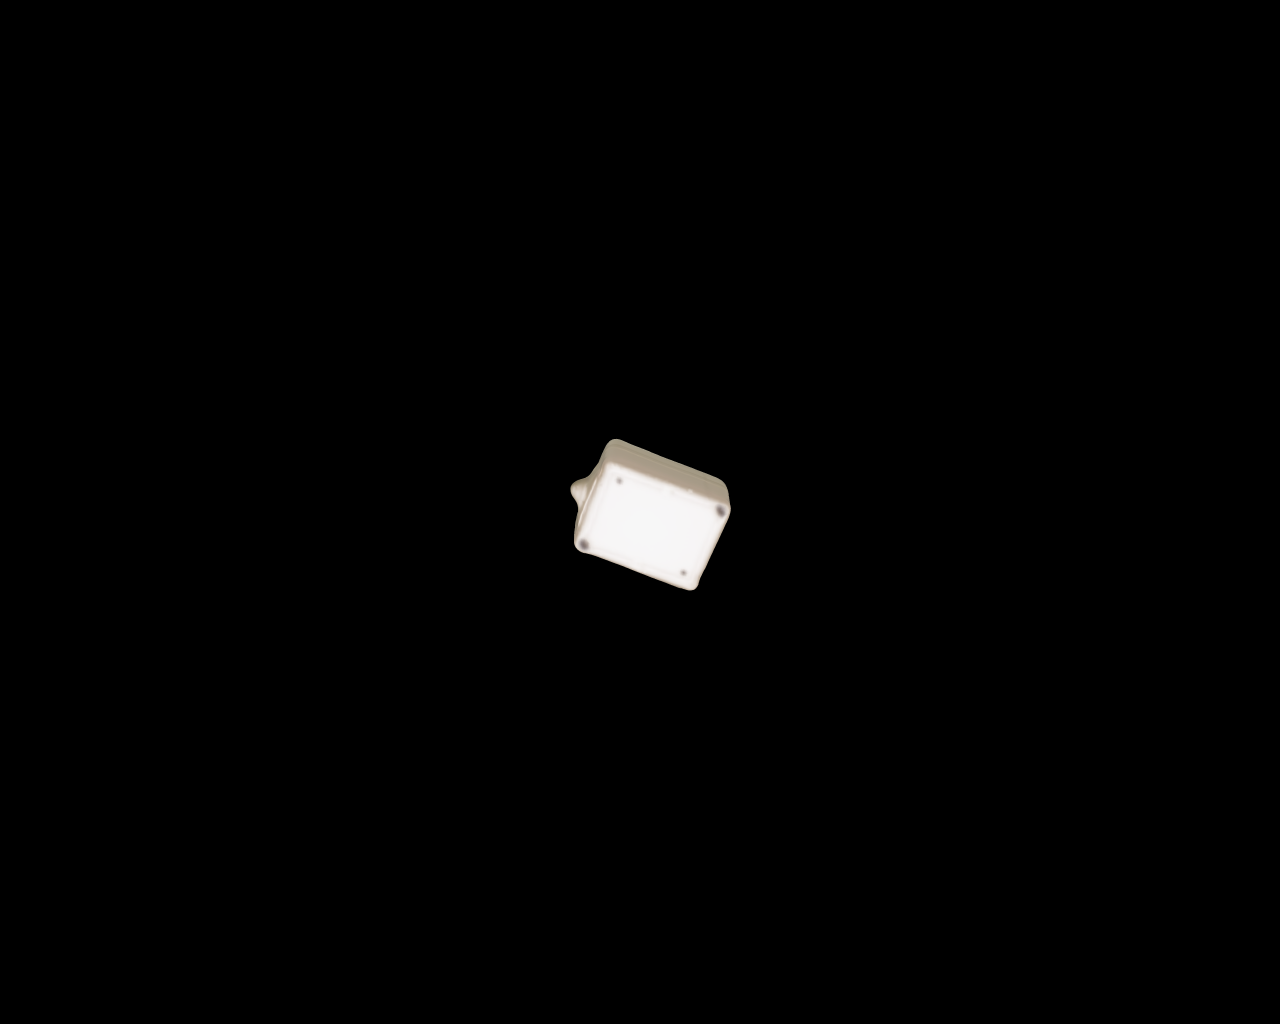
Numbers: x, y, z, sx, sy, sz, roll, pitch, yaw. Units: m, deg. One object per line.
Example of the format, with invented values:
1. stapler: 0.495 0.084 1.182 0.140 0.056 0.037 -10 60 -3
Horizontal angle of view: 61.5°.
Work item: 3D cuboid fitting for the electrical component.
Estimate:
1. electrical component: 0.001 -0.003 0.650 0.096 0.061 0.061 21 18 -7
